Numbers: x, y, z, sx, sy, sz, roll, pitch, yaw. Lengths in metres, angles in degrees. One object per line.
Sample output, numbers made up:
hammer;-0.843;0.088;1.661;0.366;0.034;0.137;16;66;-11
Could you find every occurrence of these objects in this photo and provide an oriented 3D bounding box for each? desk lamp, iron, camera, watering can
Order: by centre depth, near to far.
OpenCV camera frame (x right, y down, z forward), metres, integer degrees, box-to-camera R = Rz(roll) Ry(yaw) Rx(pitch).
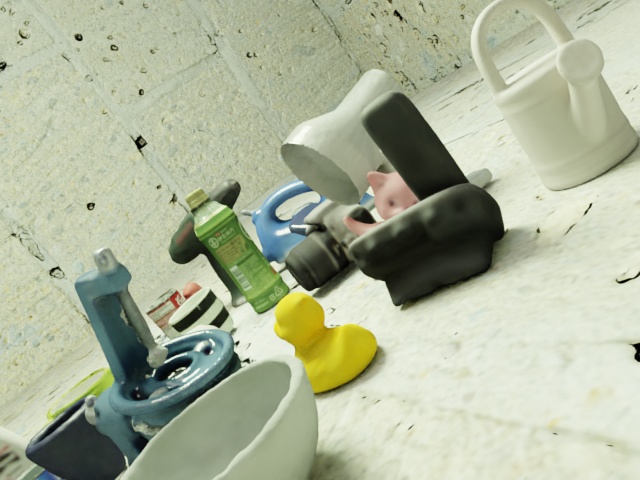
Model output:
watering can;0.229;-0.157;0.571;0.101;0.194;0.172;-39;11;-18
desk lamp;0.081;-0.102;0.752;0.203;0.213;0.117;-39;11;-20
camera;0.008;0.003;0.836;0.137;0.101;0.143;-38;10;-14
iron;-0.026;-0.061;1.131;0.258;0.141;0.118;-33;10;13

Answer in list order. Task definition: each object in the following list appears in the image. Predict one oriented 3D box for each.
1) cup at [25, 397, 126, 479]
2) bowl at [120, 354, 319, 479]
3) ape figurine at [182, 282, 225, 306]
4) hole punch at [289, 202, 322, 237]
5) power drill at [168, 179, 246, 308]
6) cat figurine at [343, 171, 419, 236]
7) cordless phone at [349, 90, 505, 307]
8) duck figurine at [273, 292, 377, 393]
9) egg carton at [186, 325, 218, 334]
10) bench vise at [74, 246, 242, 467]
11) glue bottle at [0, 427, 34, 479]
cup;-0.281;0.249;0.669;0.117;0.095;0.092;-28;13;37
bowl;-0.060;0.161;0.400;0.167;0.075;0.167;-34;10;7
ape figurine;-0.228;0.122;1.092;0.077;0.092;0.076;-24;15;48
hole punch;0.017;-0.028;0.979;0.101;0.091;0.109;-28;13;38
power drill;-0.177;0.015;1.083;0.229;0.208;0.076;-29;12;33
cat figurine;0.085;-0.031;0.686;0.127;0.118;0.067;-29;12;34
cordless phone;0.078;-0.042;0.563;0.147;0.185;0.094;-30;11;27
duck figurine;-0.004;0.086;0.529;0.078;0.086;0.104;-43;13;-36
egg carton;-0.186;0.177;0.762;0.150;0.069;0.107;-33;10;14
bench vise;-0.175;0.124;0.533;0.207;0.220;0.121;-33;11;14
glue bottle;-0.481;0.305;0.846;0.078;0.173;0.037;-41;12;-27
